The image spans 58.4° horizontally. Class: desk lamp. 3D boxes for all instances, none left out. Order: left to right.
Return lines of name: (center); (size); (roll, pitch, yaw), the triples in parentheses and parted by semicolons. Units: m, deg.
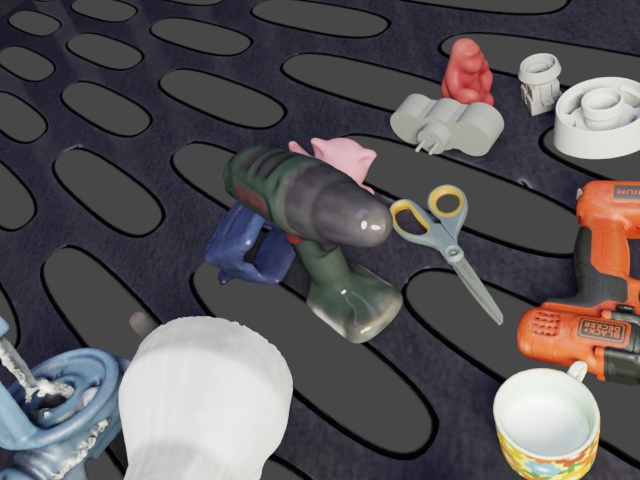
desk lamp: (-0.065, 0.187, 0.390); (0.117, 0.214, 0.203); (-14, 46, 14)

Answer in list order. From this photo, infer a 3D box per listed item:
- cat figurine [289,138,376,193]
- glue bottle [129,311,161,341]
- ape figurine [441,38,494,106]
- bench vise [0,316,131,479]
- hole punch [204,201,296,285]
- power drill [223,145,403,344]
cat figurine: (0.012, -0.084, 0.672); (0.127, 0.118, 0.067); (27, 65, 40)
glue bottle: (-0.115, 0.114, 0.510); (0.078, 0.174, 0.037); (-27, 44, 0)
ape figurine: (0.187, -0.210, 0.723); (0.075, 0.092, 0.078); (27, 66, 40)
bench vise: (-0.253, 0.161, 0.498); (0.121, 0.220, 0.207); (-13, 46, 15)
hole punch: (-0.083, -0.010, 0.668); (0.100, 0.091, 0.109); (5, 52, 29)
power drill: (0.005, 0.002, 0.531); (0.076, 0.209, 0.228); (-43, 46, -15)
